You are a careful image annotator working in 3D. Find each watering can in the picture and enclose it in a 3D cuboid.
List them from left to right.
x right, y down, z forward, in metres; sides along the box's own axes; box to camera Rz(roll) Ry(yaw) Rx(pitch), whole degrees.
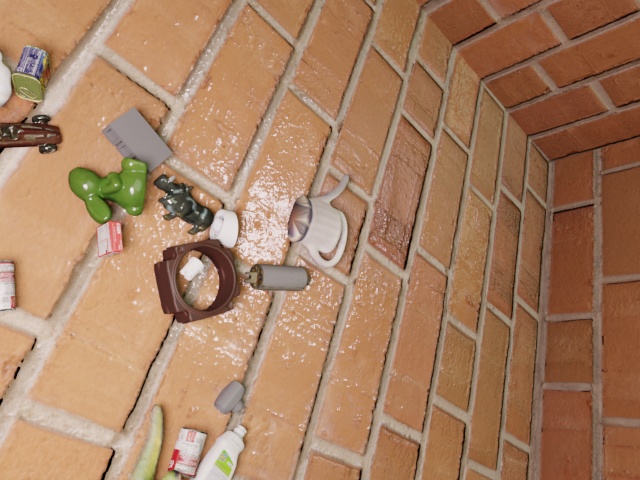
[{"bbox_3d":[0.005,-0.085,1.685,0.223,0.353,0.103,22,-25,-36],"label":"watering can"}]

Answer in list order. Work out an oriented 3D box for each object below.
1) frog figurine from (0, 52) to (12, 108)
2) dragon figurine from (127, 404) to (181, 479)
[{"bbox_3d":[-0.699,-0.346,1.072,0.122,0.139,0.158,19,-24,-40],"label":"frog figurine"},{"bbox_3d":[-0.427,0.593,1.108,0.243,0.415,0.120,-5,-17,-35],"label":"dragon figurine"}]
